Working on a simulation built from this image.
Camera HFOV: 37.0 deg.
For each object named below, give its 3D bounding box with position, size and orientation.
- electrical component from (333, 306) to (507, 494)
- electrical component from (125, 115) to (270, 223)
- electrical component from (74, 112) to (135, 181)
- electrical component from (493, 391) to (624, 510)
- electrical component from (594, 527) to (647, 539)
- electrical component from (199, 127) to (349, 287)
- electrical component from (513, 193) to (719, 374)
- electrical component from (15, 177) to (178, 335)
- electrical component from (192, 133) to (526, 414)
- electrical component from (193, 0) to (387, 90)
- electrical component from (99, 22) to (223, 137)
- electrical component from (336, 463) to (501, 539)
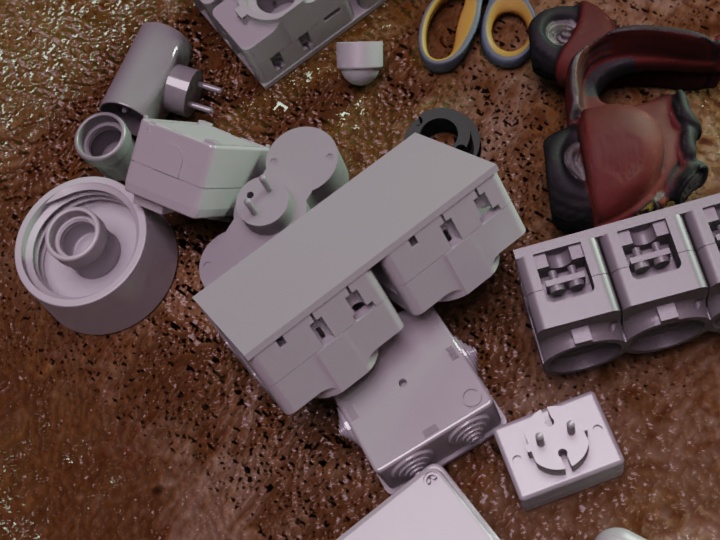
[{"bbox_3d":[0.031,0.078,0.678,0.100,0.048,0.099,-31,61,-1],"label":"electrical component"},{"bbox_3d":[-0.111,-0.068,0.756,0.062,0.096,0.061,22,103,20],"label":"electrical component"},{"bbox_3d":[-0.184,-0.089,0.798,0.040,0.046,0.040,-4,68,11],"label":"electrical component"},{"bbox_3d":[0.117,0.103,0.636,0.066,0.076,0.047,-22,65,3],"label":"electrical component"},{"bbox_3d":[0.141,0.196,0.603,0.054,0.059,0.095,25,76,21],"label":"electrical component"},{"bbox_3d":[-0.062,-0.040,0.736,0.052,0.073,0.138,26,76,21],"label":"electrical component"},{"bbox_3d":[0.177,0.012,0.653,0.150,0.089,0.061,-16,66,6],"label":"electrical component"},{"bbox_3d":[-0.191,-0.014,0.762,0.108,0.060,0.108,-5,68,11],"label":"electrical component"},{"bbox_3d":[0.000,0.000,0.679,0.186,0.060,0.105,-37,29,-10],"label":"electrical component"},{"bbox_3d":[-0.034,-0.241,0.818,0.186,0.060,0.105,-37,65,-4],"label":"electrical component"},{"bbox_3d":[-0.144,-0.138,0.810,0.079,0.043,0.077,18,66,6],"label":"electrical component"},{"bbox_3d":[0.038,0.190,0.630,0.109,0.056,0.108,-38,66,-4],"label":"electrical component"}]
